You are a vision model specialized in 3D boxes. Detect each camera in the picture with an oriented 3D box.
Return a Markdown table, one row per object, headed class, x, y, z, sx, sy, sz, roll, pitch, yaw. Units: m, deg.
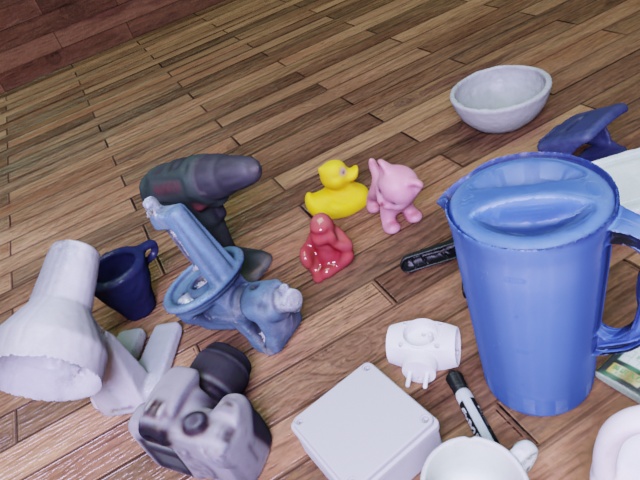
| class | x | y | z | sx | sy | sz | roll | pitch | yaw |
| --- | --- | --- | --- | --- | --- | --- | --- | --- | --- |
| camera | -0.121 | 0.177 | 0.628 | 0.142 | 0.101 | 0.137 | 3 | 42 | 27 |

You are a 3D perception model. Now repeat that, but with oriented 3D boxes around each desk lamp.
| class | x | y | z | sx | sy | sz | roll | pitch | yaw |
| --- | --- | --- | --- | --- | --- | --- | --- | --- | --- |
| desk lamp | -0.273 | 0.119 | 0.676 | 0.117 | 0.214 | 0.203 | -11 | 37 | 11 |

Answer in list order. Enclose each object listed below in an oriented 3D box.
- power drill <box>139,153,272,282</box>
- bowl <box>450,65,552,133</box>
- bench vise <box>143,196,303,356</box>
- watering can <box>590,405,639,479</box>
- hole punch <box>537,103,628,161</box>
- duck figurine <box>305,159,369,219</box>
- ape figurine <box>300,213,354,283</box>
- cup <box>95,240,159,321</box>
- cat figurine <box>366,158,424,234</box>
| class | x | y | z | sx | sy | sz | roll | pitch | yaw |
| --- | --- | --- | --- | --- | --- | --- | --- | --- | --- |
| power drill | -0.147 | -0.034 | 0.820 | 0.228 | 0.209 | 0.076 | 7 | 44 | 31 |
| bowl | 0.310 | -0.231 | 0.982 | 0.167 | 0.075 | 0.167 | -12 | 37 | 10 |
| bench vise | -0.119 | 0.033 | 0.711 | 0.207 | 0.220 | 0.121 | -6 | 39 | 18 |
| watering can | 0.238 | 0.182 | 0.385 | 0.100 | 0.194 | 0.173 | -12 | 37 | 10 |
| hole punch | 0.378 | -0.150 | 0.834 | 0.109 | 0.091 | 0.100 | -36 | 40 | -22 |
| duck figurine | 0.022 | -0.086 | 0.915 | 0.104 | 0.086 | 0.077 | -16 | 37 | 4 |
| ape figurine | 0.007 | 0.003 | 0.802 | 0.077 | 0.092 | 0.076 | -1 | 40 | 23 |
| cup | -0.275 | 0.063 | 0.848 | 0.091 | 0.095 | 0.118 | 18 | 50 | 39 |
| cat figurine | 0.105 | -0.078 | 0.841 | 0.067 | 0.118 | 0.127 | -25 | 37 | -8 |
